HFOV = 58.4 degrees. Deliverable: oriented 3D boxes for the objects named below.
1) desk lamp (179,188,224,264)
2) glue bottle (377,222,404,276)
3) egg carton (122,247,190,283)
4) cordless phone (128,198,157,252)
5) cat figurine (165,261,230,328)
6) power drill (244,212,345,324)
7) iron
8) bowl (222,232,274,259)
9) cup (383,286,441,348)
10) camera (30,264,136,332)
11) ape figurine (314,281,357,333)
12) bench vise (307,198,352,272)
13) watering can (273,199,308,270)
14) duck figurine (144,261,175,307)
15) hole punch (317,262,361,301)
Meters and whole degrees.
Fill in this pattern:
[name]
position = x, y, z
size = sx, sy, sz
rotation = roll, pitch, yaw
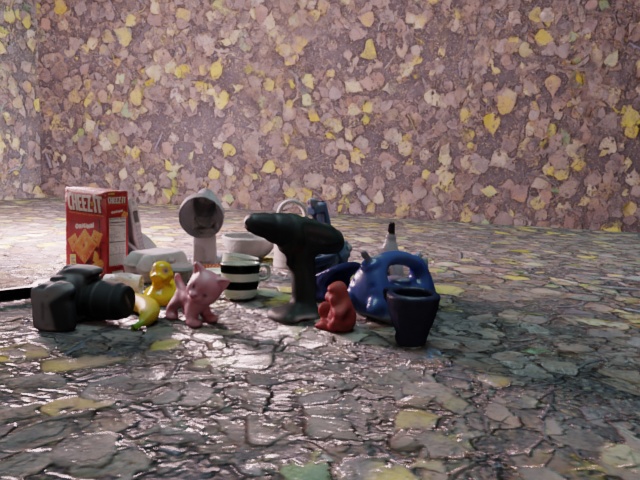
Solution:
[desk lamp]
position = -0.324, -0.034, 1.597
size = 0.118, 0.213, 0.203
rotation = 2, 8, -7
[glue bottle]
position = 0.162, 0.043, 1.343
size = 0.077, 0.173, 0.037
rotation = 10, 11, 41
[egg carton]
position = -0.402, 0.061, 1.413
size = 0.107, 0.069, 0.151
rotation = 7, 9, 31
[cordless phone]
position = -0.505, -0.028, 1.596
size = 0.094, 0.185, 0.147
rotation = 3, 8, 0
[cat figurine]
position = -0.226, 0.094, 1.052
size = 0.127, 0.118, 0.067
rotation = 9, 10, 37
[power drill]
position = -0.050, 0.049, 1.104
size = 0.230, 0.208, 0.075
rotation = -5, 11, -43
[iron]
position = 0.163, 0.083, 1.168
size = 0.259, 0.141, 0.118
rotation = -5, 11, -42
[bowl]
position = -0.214, 0.022, 1.734
size = 0.167, 0.075, 0.167
rotation = 3, 8, 0
[cup]
position = 0.148, 0.131, 0.985
size = 0.092, 0.095, 0.117
rotation = -3, 10, -37
[camera]
position = -0.412, 0.099, 1.018
size = 0.136, 0.101, 0.143
rotation = 4, 8, 12
[ape figurine]
position = 0.030, 0.120, 1.042
size = 0.076, 0.092, 0.078
rotation = 2, 8, -5
[bench vise]
position = 0.002, 0.004, 1.404
size = 0.121, 0.220, 0.208
rotation = 5, 8, 18
[watering can]
position = -0.076, -0.018, 1.629
size = 0.101, 0.194, 0.172
rotation = -3, 10, -36
[duck figurine]
position = -0.327, 0.086, 1.195
size = 0.077, 0.086, 0.104
rotation = 3, 8, 3
[hole punch]
position = 0.028, 0.088, 1.271
size = 0.100, 0.091, 0.109
rotation = 9, 10, 39
